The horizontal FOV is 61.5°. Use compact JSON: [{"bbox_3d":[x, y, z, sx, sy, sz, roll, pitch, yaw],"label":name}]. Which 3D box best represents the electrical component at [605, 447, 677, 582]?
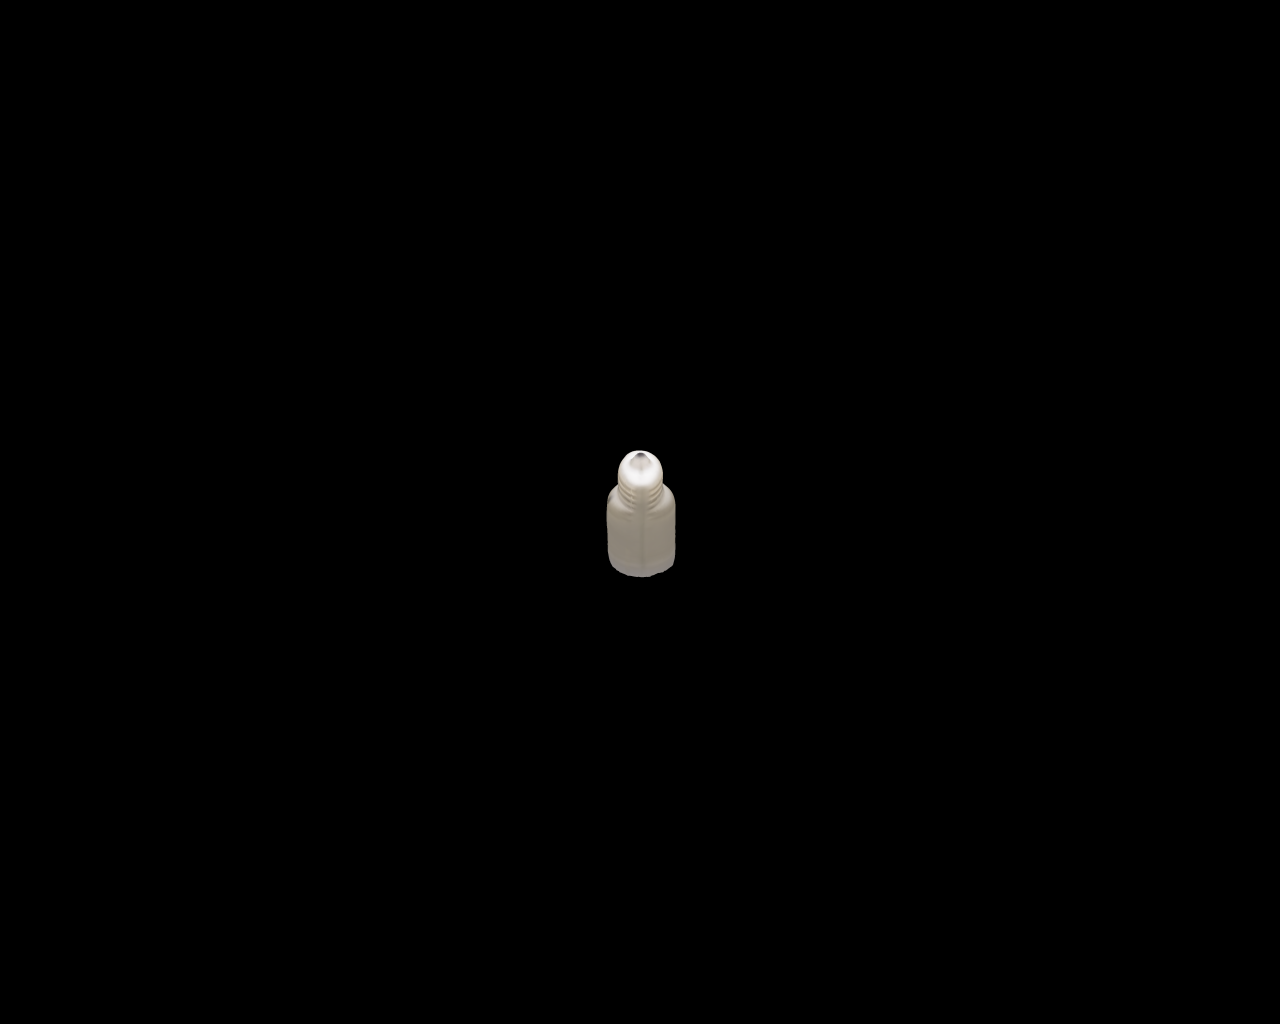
[{"bbox_3d":[0.001,-0.003,0.650,0.043,0.080,0.043,0,36,0],"label":"electrical component"}]
